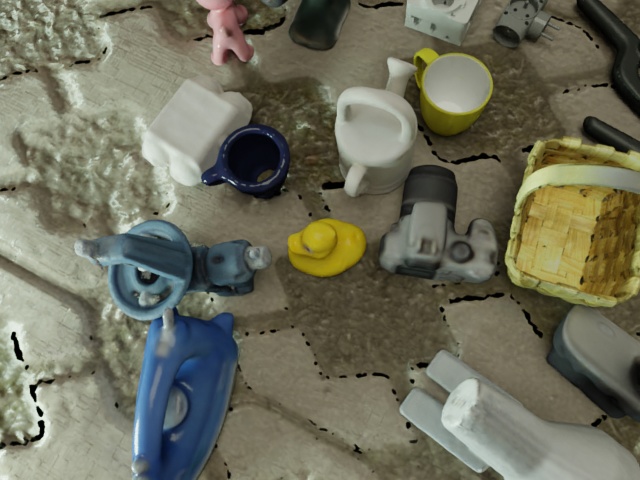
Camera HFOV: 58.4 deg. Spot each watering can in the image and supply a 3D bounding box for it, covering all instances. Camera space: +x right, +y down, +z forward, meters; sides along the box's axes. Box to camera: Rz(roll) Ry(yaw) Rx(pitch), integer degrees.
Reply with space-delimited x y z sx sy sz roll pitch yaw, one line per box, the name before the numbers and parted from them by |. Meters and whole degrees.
watering can | 0.069 -0.140 0.703 0.101 0.194 0.173 0 76 5

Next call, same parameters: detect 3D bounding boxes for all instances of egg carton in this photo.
egg carton | -0.167 -0.151 0.790 0.107 0.069 0.150 32 80 12

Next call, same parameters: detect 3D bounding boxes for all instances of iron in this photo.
iron | -0.178 0.201 0.664 0.118 0.141 0.258 7 76 7

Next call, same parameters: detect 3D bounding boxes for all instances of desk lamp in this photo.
desk lamp | 0.192 0.209 0.595 0.203 0.213 0.118 34 81 12

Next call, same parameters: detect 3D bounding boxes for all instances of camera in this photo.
camera | 0.151 -0.023 0.715 0.143 0.101 0.137 7 77 7

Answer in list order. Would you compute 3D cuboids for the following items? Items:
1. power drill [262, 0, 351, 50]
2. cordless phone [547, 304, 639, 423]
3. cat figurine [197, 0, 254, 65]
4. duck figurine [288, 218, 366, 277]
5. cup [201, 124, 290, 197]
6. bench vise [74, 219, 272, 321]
power drill | -0.011 -0.351 0.756 0.075 0.208 0.230 18 78 9
cordless phone | 0.338 0.130 0.617 0.147 0.185 0.094 38 82 13
cat figurine | -0.142 -0.332 0.808 0.067 0.118 0.128 -13 75 2
duck figurine | 0.007 0.003 0.728 0.104 0.086 0.077 -9 75 3
cup | -0.091 -0.088 0.754 0.118 0.095 0.091 -23 75 -1
bench vise | -0.172 0.015 0.670 0.207 0.220 0.121 -24 75 -2
